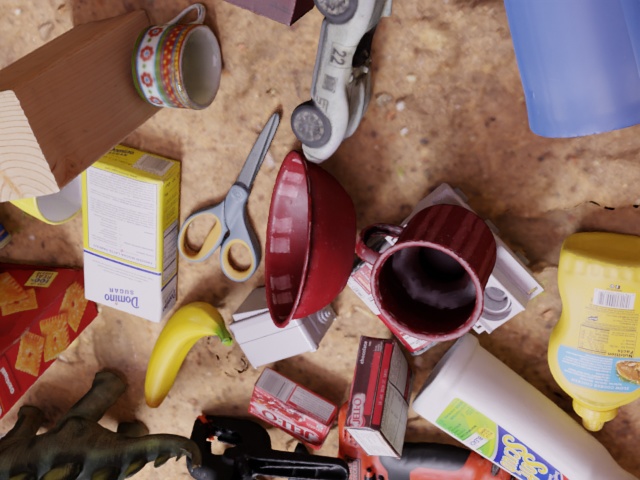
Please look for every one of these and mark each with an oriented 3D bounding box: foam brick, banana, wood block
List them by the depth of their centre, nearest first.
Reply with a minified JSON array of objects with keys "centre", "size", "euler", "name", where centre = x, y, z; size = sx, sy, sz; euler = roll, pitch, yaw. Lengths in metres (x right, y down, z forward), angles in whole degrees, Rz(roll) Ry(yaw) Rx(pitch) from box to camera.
[{"centre":[-0.043,-0.221,0.888],"size":[0.078,0.051,0.053],"euler":[24,126,10],"name":"foam brick"},{"centre":[-0.222,-0.120,0.932],"size":[0.090,0.205,0.091],"euler":[-7,116,27],"name":"wood block"},{"centre":[-0.147,0.113,1.125],"size":[0.037,0.069,0.198],"euler":[12,147,-26],"name":"banana"}]

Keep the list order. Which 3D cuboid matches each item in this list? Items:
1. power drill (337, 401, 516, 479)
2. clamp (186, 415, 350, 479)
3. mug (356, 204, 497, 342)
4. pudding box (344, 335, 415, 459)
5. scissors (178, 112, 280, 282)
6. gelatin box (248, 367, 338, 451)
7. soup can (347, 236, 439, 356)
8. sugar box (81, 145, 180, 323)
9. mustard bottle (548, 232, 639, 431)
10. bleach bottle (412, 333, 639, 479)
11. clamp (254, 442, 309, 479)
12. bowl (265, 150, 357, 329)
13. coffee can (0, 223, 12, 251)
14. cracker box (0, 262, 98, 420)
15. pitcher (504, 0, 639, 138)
[{"centre":[0.104,0.259,1.100],"size":[0.188,0.057,0.184],"euler":[9,121,19],"name":"power drill"},{"centre":[-0.073,0.234,1.122],"size":[0.164,0.210,0.036],"euler":[-21,115,-15],"name":"clamp"},{"centre":[0.086,0.018,0.872],"size":[0.117,0.081,0.093],"euler":[21,124,11],"name":"mug"},{"centre":[0.057,0.151,1.010],"size":[0.039,0.090,0.113],"euler":[5,157,19],"name":"pudding box"},{"centre":[-0.067,-0.030,1.034],"size":[0.096,0.016,0.202],"euler":[43,126,-6],"name":"scissors"},{"centre":[-0.029,0.178,1.113],"size":[0.089,0.030,0.073],"euler":[29,150,8],"name":"gelatin box"},{"centre":[0.076,0.047,0.982],"size":[0.102,0.068,0.069],"euler":[47,126,-7],"name":"soup can"},{"centre":[-0.192,-0.007,1.086],"size":[0.093,0.048,0.176],"euler":[17,128,14],"name":"sugar box"},{"centre":[0.250,0.089,0.934],"size":[0.096,0.058,0.192],"euler":[7,121,13],"name":"mustard bottle"},{"centre":[0.212,0.194,0.995],"size":[0.251,0.068,0.103],"euler":[34,147,5],"name":"bleach bottle"},{"centre":[-0.052,0.299,1.205],"size":[0.120,0.039,0.171],"euler":[-2,117,26],"name":"clamp"},{"centre":[-0.006,0.001,0.962],"size":[0.055,0.162,0.162],"euler":[5,126,-15],"name":"bowl"},{"centre":[-0.410,-0.031,1.133],"size":[0.103,0.102,0.140],"euler":[-22,107,32],"name":"coffee can"},{"centre":[-0.361,0.103,1.120],"size":[0.164,0.213,0.072],"euler":[4,120,22],"name":"cracker box"},{"centre":[0.189,-0.201,0.744],"size":[0.149,0.144,0.243],"euler":[-9,112,30],"name":"pitcher"}]
